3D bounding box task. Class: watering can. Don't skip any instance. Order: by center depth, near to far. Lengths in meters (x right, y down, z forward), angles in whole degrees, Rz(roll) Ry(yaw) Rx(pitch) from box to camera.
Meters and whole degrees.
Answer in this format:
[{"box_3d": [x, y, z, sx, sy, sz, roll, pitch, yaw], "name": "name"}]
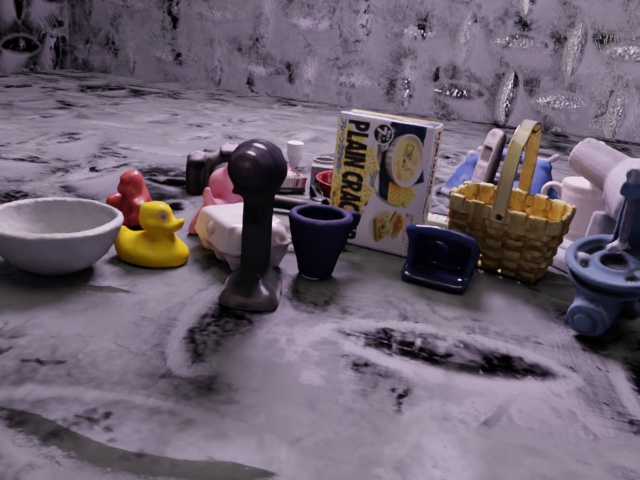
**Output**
[{"box_3d": [0.515, -0.088, 1.081, 0.173, 0.194, 0.101, 5, 20, -4], "name": "watering can"}]

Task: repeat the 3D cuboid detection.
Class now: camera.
[{"box_3d": [-0.195, -0.134, 1.132, 0.143, 0.101, 0.136, 3, 20, -9], "name": "camera"}]

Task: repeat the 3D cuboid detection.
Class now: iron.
[{"box_3d": [0.399, -0.143, 1.275, 0.257, 0.141, 0.119, 18, 23, 29], "name": "iron"}]

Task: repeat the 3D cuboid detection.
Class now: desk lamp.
[{"box_3d": [0.456, -0.045, 0.915, 0.118, 0.213, 0.202, -7, 23, -31], "name": "desk lamp"}]

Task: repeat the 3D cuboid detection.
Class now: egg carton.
[{"box_3d": [-0.119, -0.008, 0.851, 0.107, 0.069, 0.149, -9, 24, -35], "name": "egg carton"}]

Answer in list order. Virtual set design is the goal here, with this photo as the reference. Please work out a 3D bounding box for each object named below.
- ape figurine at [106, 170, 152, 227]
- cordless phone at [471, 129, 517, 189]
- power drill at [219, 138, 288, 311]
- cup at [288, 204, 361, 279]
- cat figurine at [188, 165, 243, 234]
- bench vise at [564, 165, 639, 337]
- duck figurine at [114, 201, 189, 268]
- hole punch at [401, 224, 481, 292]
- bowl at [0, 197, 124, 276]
[{"box_3d": [-0.307, -0.069, 0.931, 0.076, 0.092, 0.077, -11, 26, -40], "name": "ape figurine"}, {"box_3d": [0.345, -0.119, 1.129, 0.094, 0.185, 0.147, -1, 21, -19], "name": "cordless phone"}, {"box_3d": [-0.078, -0.025, 0.706, 0.075, 0.208, 0.229, 6, 20, -1], "name": "power drill"}, {"box_3d": [0.008, 0.003, 0.821, 0.118, 0.095, 0.091, -10, 25, -37], "name": "cup"}, {"box_3d": [-0.163, -0.075, 0.951, 0.067, 0.118, 0.128, 11, 20, 14], "name": "cat figurine"}, {"box_3d": [0.395, 0.002, 0.757, 0.121, 0.220, 0.208, 15, 21, 22], "name": "bench vise"}, {"box_3d": [-0.236, -0.013, 0.805, 0.104, 0.086, 0.077, 7, 20, 3], "name": "duck figurine"}, {"box_3d": [0.179, 0.014, 0.848, 0.108, 0.091, 0.101, 14, 21, 20], "name": "hole punch"}, {"box_3d": [-0.345, 0.001, 0.749, 0.167, 0.075, 0.167, 6, 20, -2], "name": "bowl"}]
